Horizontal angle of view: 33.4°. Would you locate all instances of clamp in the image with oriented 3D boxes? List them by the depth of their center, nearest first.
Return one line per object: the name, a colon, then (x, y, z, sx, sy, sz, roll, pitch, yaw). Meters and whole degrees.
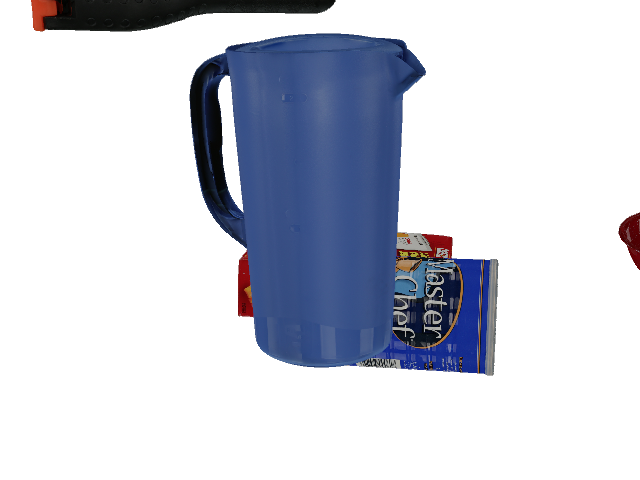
clamp: (-0.089, -0.151, 0.625, 0.171, 0.039, 0.120, -9, 23, -24)

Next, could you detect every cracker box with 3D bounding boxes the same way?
cracker box: (0.031, 0.038, 1.145, 0.214, 0.072, 0.164, 5, 15, 7)

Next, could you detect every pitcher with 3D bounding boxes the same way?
pitcher: (-0.010, -0.034, 0.813, 0.144, 0.243, 0.149, -7, 16, -21)

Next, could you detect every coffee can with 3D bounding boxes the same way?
coffee can: (0.085, 0.065, 0.949, 0.140, 0.103, 0.102, 2, 0, 9)

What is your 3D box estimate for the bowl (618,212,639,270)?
bowl: (0.402, 0.017, 1.145, 0.162, 0.055, 0.162, -3, 23, 1)
